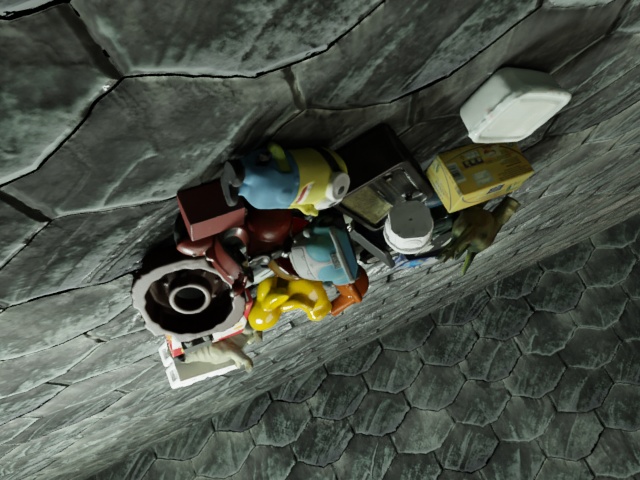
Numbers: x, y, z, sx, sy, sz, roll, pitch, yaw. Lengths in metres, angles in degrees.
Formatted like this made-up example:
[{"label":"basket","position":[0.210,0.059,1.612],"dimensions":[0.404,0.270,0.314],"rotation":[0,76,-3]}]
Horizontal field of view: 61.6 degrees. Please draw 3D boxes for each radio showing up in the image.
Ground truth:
[{"label":"radio","position":[0.097,-0.091,0.867],"dimensions":[0.131,0.073,0.229],"rotation":[-31,162,15]}]

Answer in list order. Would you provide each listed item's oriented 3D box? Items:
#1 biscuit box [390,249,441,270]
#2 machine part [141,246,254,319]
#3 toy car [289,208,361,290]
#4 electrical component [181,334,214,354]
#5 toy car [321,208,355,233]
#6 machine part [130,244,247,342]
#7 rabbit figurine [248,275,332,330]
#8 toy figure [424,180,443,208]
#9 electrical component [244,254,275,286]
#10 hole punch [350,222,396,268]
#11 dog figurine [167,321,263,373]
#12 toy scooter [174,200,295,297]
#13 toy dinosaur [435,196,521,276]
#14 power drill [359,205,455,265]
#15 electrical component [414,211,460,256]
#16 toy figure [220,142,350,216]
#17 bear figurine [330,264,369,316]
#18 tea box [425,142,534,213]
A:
[{"label":"biscuit box","position":[0.254,0.033,1.423],"dimensions":[0.202,0.063,0.059],"rotation":[-4,152,-47]},{"label":"machine part","position":[-0.203,0.080,0.929],"dimensions":[0.243,0.079,0.079],"rotation":[-28,161,7]},{"label":"toy car","position":[0.001,0.011,0.846],"dimensions":[0.103,0.109,0.162],"rotation":[-18,-160,3]},{"label":"electrical component","position":[-0.242,0.202,1.064],"dimensions":[0.063,0.021,0.094],"rotation":[-18,160,-14]},{"label":"toy car","position":[-0.002,-0.003,1.006],"dimensions":[0.073,0.056,0.201],"rotation":[-20,162,-37]},{"label":"machine part","position":[-0.204,0.081,0.845],"dimensions":[0.179,0.056,0.179],"rotation":[-7,127,-9]},{"label":"rabbit figurine","position":[-0.076,0.127,1.132],"dimensions":[0.173,0.122,0.162],"rotation":[-32,151,-8]},{"label":"toy figure","position":[0.264,-0.107,1.060],"dimensions":[0.154,0.064,0.057],"rotation":[-23,158,-11]},{"label":"electrical component","position":[-0.105,0.041,0.996],"dimensions":[0.119,0.048,0.075],"rotation":[-36,159,27]},{"label":"hole punch","position":[0.116,-0.020,1.044],"dimensions":[0.092,0.116,0.142],"rotation":[-54,158,-3]},{"label":"dog figurine","position":[-0.239,0.210,1.236],"dimensions":[0.190,0.172,0.121],"rotation":[22,155,-25]},{"label":"toy scooter","position":[-0.108,0.009,0.774],"dimensions":[0.184,0.135,0.075],"rotation":[-17,157,-28]},{"label":"toy dinosaur","position":[0.333,-0.022,1.149],"dimensions":[0.198,0.105,0.471],"rotation":[-61,160,12]},{"label":"power drill","position":[0.200,-0.026,1.171],"dimensions":[0.232,0.086,0.207],"rotation":[-23,157,-13]},{"label":"electrical component","position":[0.279,-0.015,1.335],"dimensions":[0.134,0.058,0.115],"rotation":[-12,155,-35]},{"label":"toy figure","position":[-0.041,-0.084,0.703],"dimensions":[0.180,0.089,0.082],"rotation":[-2,165,-33]},{"label":"bear figurine","position":[0.037,0.087,1.199],"dimensions":[0.132,0.120,0.195],"rotation":[-27,160,14]},{"label":"tea box","position":[0.297,-0.126,1.002],"dimensions":[0.170,0.098,0.068],"rotation":[-17,159,-20]}]
